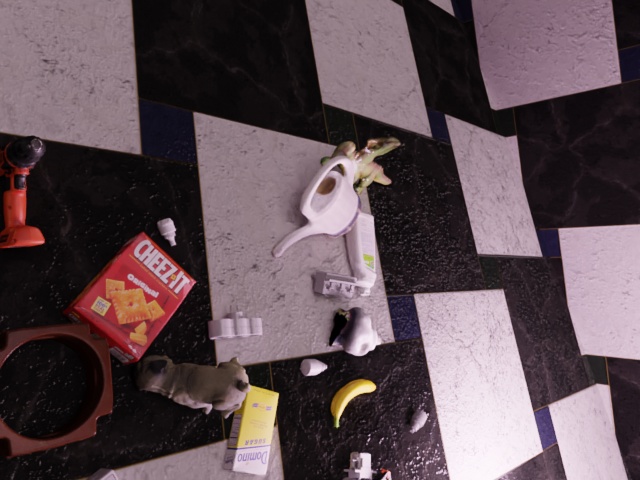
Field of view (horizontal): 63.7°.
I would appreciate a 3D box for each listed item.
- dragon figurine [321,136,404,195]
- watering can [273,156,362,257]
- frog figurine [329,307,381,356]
[{"bbox_3d":[0.163,-0.244,1.618,0.411,0.239,0.123,-3,72,-44],"label":"dragon figurine"},{"bbox_3d":[0.004,-0.074,1.467,0.350,0.105,0.221,-58,143,-8],"label":"watering can"},{"bbox_3d":[0.118,0.262,1.444,0.158,0.120,0.141,26,37,-22],"label":"frog figurine"}]
